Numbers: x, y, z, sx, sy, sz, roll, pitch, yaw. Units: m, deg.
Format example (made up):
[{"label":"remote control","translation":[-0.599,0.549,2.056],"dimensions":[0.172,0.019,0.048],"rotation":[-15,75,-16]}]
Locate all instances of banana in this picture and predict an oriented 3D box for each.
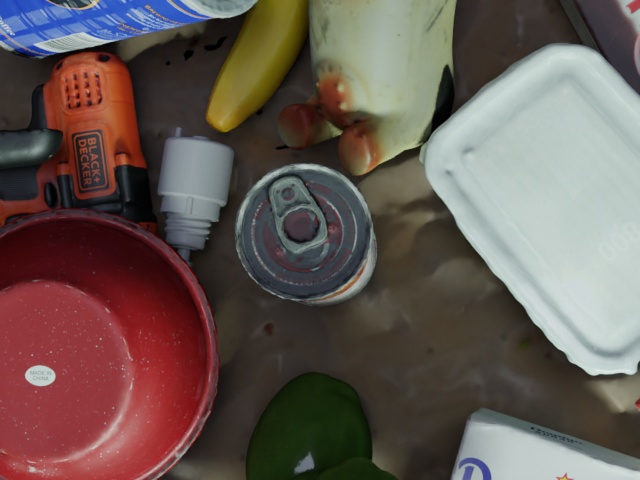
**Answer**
[{"label":"banana","translation":[-0.031,-0.160,0.617],"dimensions":[0.069,0.037,0.198],"rotation":[0,89,-8]}]

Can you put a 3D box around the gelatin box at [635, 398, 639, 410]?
[{"label":"gelatin box","translation":[0.211,0.085,0.549],"dimensions":[0.073,0.089,0.030],"rotation":[-45,39,0]}]

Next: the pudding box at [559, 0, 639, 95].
[{"label":"pudding box","translation":[0.187,-0.136,0.595],"dimensions":[0.090,0.039,0.113],"rotation":[-28,82,3]}]

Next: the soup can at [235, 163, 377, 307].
[{"label":"soup can","translation":[-0.004,0.001,0.568],"dimensions":[0.068,0.102,0.068],"rotation":[-1,84,5]}]

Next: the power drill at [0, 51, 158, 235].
[{"label":"power drill","translation":[-0.186,-0.005,0.612],"dimensions":[0.187,0.057,0.184],"rotation":[-8,84,3]}]

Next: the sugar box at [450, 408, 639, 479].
[{"label":"sugar box","translation":[0.099,0.186,0.554],"dimensions":[0.093,0.048,0.176],"rotation":[16,93,18]}]

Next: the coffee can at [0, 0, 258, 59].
[{"label":"coffee can","translation":[-0.111,-0.158,0.568],"dimensions":[0.141,0.102,0.103],"rotation":[-4,83,34]}]

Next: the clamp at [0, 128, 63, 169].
[{"label":"clamp","translation":[-0.253,-0.046,0.572],"dimensions":[0.164,0.036,0.210],"rotation":[43,88,7]}]

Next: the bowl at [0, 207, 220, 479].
[{"label":"bowl","translation":[-0.135,0.064,0.553],"dimensions":[0.162,0.055,0.162],"rotation":[0,92,4]}]
